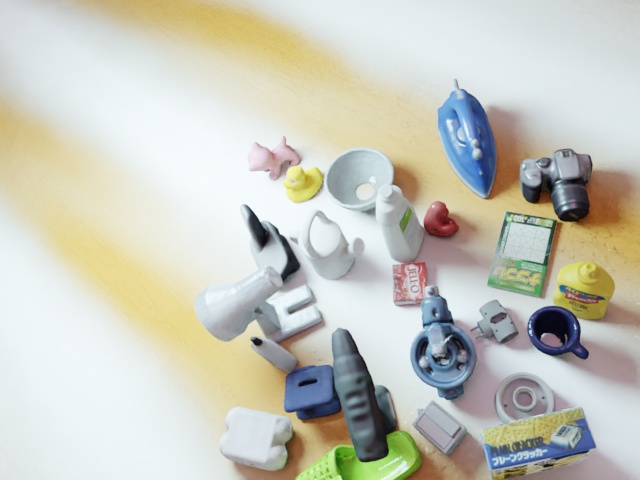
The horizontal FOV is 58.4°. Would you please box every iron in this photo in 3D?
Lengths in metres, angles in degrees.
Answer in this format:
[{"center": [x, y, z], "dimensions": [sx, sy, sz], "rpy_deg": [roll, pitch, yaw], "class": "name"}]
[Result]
[{"center": [0.336, -0.232, 1.283], "dimensions": [0.118, 0.142, 0.258], "rpy_deg": [-15, 61, 10], "class": "iron"}]

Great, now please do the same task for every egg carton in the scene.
[{"center": [-0.129, 0.401, 1.154], "dimensions": [0.150, 0.069, 0.107], "rpy_deg": [4, 66, 20], "class": "egg carton"}]

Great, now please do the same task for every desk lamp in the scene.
[{"center": [-0.130, 0.136, 1.203], "dimensions": [0.203, 0.214, 0.117], "rpy_deg": [-27, 59, 4], "class": "desk lamp"}]

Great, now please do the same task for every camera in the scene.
[{"center": [0.499, -0.112, 1.194], "dimensions": [0.143, 0.101, 0.137], "rpy_deg": [-8, 62, 14], "class": "camera"}]

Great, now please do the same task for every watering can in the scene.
[{"center": [0.012, 0.002, 1.237], "dimensions": [0.172, 0.194, 0.101], "rpy_deg": [-9, 62, 14], "class": "watering can"}]

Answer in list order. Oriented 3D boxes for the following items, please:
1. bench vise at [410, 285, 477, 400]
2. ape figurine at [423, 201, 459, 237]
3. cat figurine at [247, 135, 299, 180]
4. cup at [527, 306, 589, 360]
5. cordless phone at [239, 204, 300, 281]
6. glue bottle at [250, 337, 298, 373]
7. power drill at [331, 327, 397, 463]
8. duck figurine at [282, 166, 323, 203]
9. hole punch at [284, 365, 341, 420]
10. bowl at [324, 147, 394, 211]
[{"center": [0.210, 0.180, 1.070], "dimensions": [0.121, 0.220, 0.207], "rpy_deg": [-27, 59, 3], "class": "bench vise"}, {"center": [0.260, -0.052, 1.245], "dimensions": [0.076, 0.092, 0.078], "rpy_deg": [-6, 63, 15], "class": "ape figurine"}, {"center": [-0.127, -0.211, 1.433], "dimensions": [0.128, 0.118, 0.067], "rpy_deg": [-38, 59, -3], "class": "cat figurine"}, {"center": [0.443, 0.187, 1.065], "dimensions": [0.092, 0.095, 0.117], "rpy_deg": [-45, 60, -7], "class": "cup"}, {"center": [-0.127, 0.009, 1.283], "dimensions": [0.094, 0.185, 0.147], "rpy_deg": [-34, 59, -1], "class": "cordless phone"}, {"center": [-0.106, 0.226, 1.174], "dimensions": [0.078, 0.173, 0.037], "rpy_deg": [20, 72, 25], "class": "glue bottle"}, {"center": [0.080, 0.295, 1.059], "dimensions": [0.075, 0.209, 0.229], "rpy_deg": [-19, 60, 8], "class": "power drill"}, {"center": [-0.047, -0.150, 1.395], "dimensions": [0.104, 0.086, 0.077], "rpy_deg": [-37, 59, -3], "class": "duck figurine"}, {"center": [-0.020, 0.302, 1.156], "dimensions": [0.108, 0.091, 0.101], "rpy_deg": [-15, 61, 10], "class": "hole punch"}, {"center": [0.098, -0.131, 1.347], "dimensions": [0.167, 0.075, 0.167], "rpy_deg": [-7, 62, 14], "class": "bowl"}]
